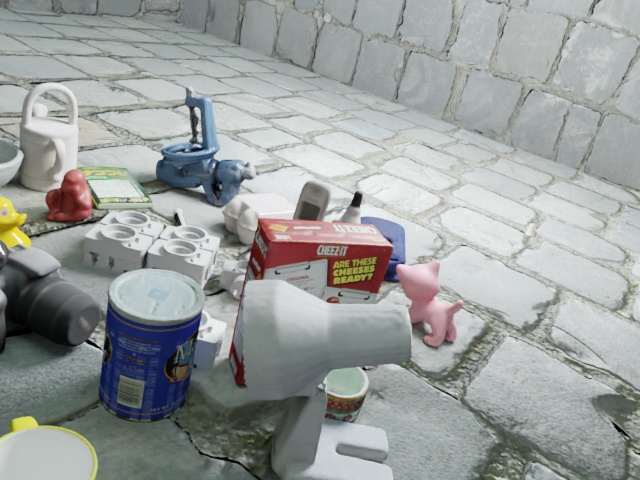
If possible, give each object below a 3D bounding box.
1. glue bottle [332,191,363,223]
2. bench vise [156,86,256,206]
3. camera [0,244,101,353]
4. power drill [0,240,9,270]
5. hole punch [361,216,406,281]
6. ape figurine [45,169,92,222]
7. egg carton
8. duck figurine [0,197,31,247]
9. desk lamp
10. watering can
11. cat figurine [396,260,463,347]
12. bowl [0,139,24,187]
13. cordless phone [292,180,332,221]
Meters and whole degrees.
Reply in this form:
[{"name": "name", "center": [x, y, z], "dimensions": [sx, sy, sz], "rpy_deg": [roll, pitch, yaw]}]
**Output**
[{"name": "glue bottle", "center": [0.045, -0.008, 1.006], "dimensions": [0.078, 0.173, 0.037], "rpy_deg": [21, 25, 12]}, {"name": "bench vise", "center": [-0.228, -0.196, 1.187], "dimensions": [0.207, 0.220, 0.121], "rpy_deg": [11, 25, -8]}, {"name": "camera", "center": [-0.350, 0.075, 0.697], "dimensions": [0.136, 0.101, 0.143], "rpy_deg": [23, 26, 16]}, {"name": "power drill", "center": [-0.413, 0.059, 0.567], "dimensions": [0.229, 0.208, 0.076], "rpy_deg": [17, 25, 5]}, {"name": "hole punch", "center": [0.112, 0.016, 1.094], "dimensions": [0.109, 0.091, 0.101], "rpy_deg": [11, 25, -9]}, {"name": "ape figurine", "center": [-0.425, -0.079, 0.984], "dimensions": [0.077, 0.092, 0.076], "rpy_deg": [24, 26, 19]}, {"name": "egg carton", "center": [-0.109, -0.043, 1.116], "dimensions": [0.151, 0.069, 0.107], "rpy_deg": [-9, 34, -41]}, {"name": "duck figurine", "center": [-0.483, -0.024, 0.845], "dimensions": [0.105, 0.086, 0.077], "rpy_deg": [10, 25, -10]}, {"name": "desk lamp", "center": [0.003, 0.150, 0.606], "dimensions": [0.203, 0.213, 0.118], "rpy_deg": [12, 25, -7]}, {"name": "watering can", "center": [-0.508, -0.199, 1.066], "dimensions": [0.172, 0.194, 0.101], "rpy_deg": [26, 27, 22]}, {"name": "cat figurine", "center": [0.178, 0.092, 0.940], "dimensions": [0.067, 0.118, 0.127], "rpy_deg": [-11, 36, -44]}, {"name": "bowl", "center": [-0.609, -0.124, 0.995], "dimensions": [0.167, 0.075, 0.167], "rpy_deg": [13, 25, -6]}, {"name": "cordless phone", "center": [0.009, 0.003, 0.948], "dimensions": [0.147, 0.185, 0.094], "rpy_deg": [20, 25, 10]}]
